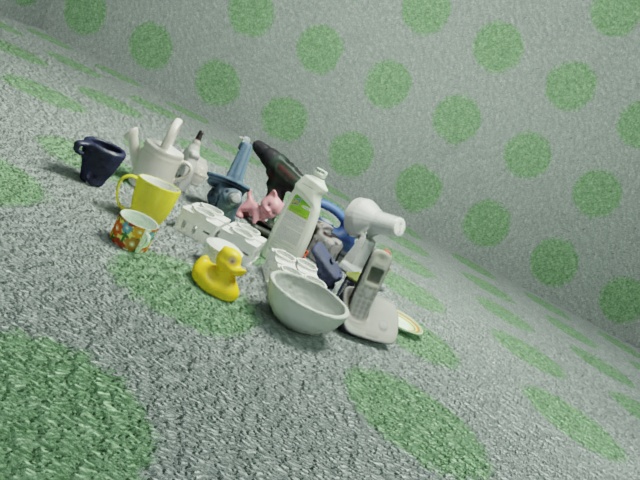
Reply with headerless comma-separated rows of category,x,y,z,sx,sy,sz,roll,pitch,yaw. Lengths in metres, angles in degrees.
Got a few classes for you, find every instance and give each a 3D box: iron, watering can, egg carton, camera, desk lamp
iron,0.025,-0.052,1.789,0.259,0.141,0.118,26,12,-10
watering can,-0.395,-0.215,1.408,0.173,0.194,0.100,20,14,-32
egg carton,-0.394,-0.221,1.734,0.107,0.069,0.150,23,13,-21
camera,0.015,0.006,1.623,0.142,0.101,0.137,36,14,32
desk lamp,0.144,0.003,1.649,0.118,0.213,0.202,15,18,-47

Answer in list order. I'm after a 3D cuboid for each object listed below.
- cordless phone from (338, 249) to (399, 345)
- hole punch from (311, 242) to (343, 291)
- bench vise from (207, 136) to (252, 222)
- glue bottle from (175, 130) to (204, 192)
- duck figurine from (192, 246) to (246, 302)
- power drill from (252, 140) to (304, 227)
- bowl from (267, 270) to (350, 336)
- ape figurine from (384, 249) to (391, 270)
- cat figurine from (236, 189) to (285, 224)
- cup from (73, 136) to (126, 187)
cordless phone,0.122,0.118,1.190,0.148,0.185,0.094,21,14,-30
hole punch,0.012,0.065,1.393,0.101,0.091,0.109,29,12,3
bench vise,-0.214,-0.153,1.489,0.122,0.219,0.206,17,16,-42
glue bottle,-0.357,-0.221,1.564,0.037,0.173,0.077,17,16,-43
duck figurine,-0.178,0.051,1.042,0.104,0.086,0.078,34,13,25
power drill,-0.144,-0.155,1.682,0.229,0.208,0.076,31,12,15
bowl,-0.033,0.129,1.068,0.167,0.074,0.167,27,12,-6
ape figurine,0.186,0.069,1.759,0.078,0.092,0.076,24,13,-18
cat figurine,-0.160,-0.096,1.617,0.127,0.117,0.067,30,12,10
cup,-0.489,-0.166,1.236,0.091,0.095,0.118,34,13,26
